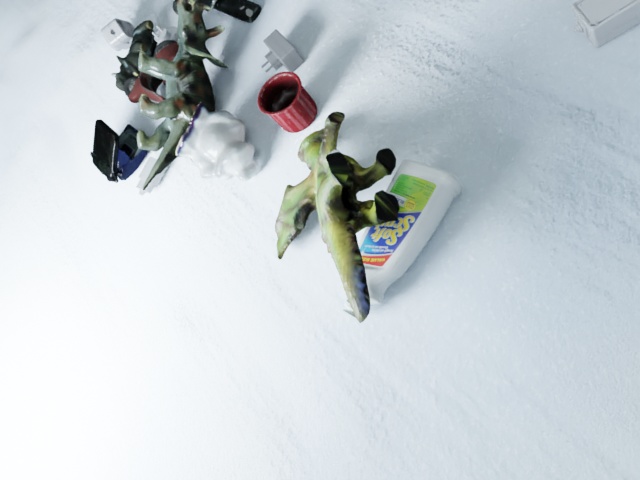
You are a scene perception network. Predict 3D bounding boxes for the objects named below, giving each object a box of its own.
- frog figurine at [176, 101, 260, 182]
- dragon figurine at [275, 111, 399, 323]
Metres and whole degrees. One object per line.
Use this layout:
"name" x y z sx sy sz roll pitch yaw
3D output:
"frog figurine" -0.184 -0.177 1.009 0.159 0.121 0.139 28 72 -2
"dragon figurine" 0.002 -0.041 0.819 0.239 0.121 0.420 -38 39 49
